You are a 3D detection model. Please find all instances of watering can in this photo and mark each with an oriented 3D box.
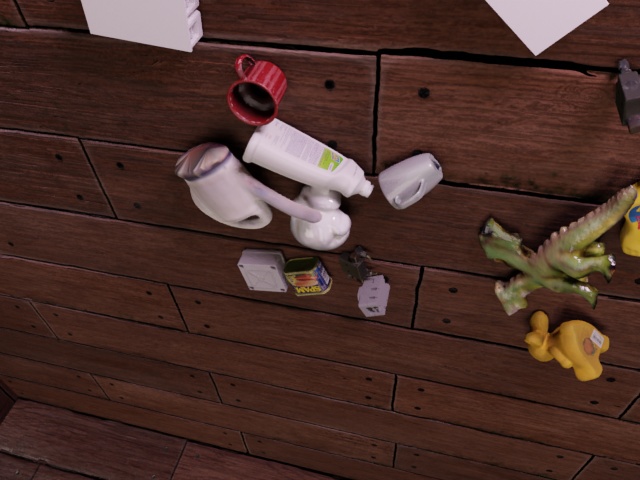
[{"bbox_3d":[-0.167,-0.106,1.074,0.347,0.106,0.220,0,138,41],"label":"watering can"}]

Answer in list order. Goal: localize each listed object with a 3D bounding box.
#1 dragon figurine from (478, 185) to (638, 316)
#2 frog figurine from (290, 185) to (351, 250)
[{"bbox_3d":[0.434,0.022,1.016,0.243,0.125,0.400,13,138,19],"label":"dragon figurine"},{"bbox_3d":[0.003,-0.054,1.078,0.138,0.125,0.156,34,152,11],"label":"frog figurine"}]
